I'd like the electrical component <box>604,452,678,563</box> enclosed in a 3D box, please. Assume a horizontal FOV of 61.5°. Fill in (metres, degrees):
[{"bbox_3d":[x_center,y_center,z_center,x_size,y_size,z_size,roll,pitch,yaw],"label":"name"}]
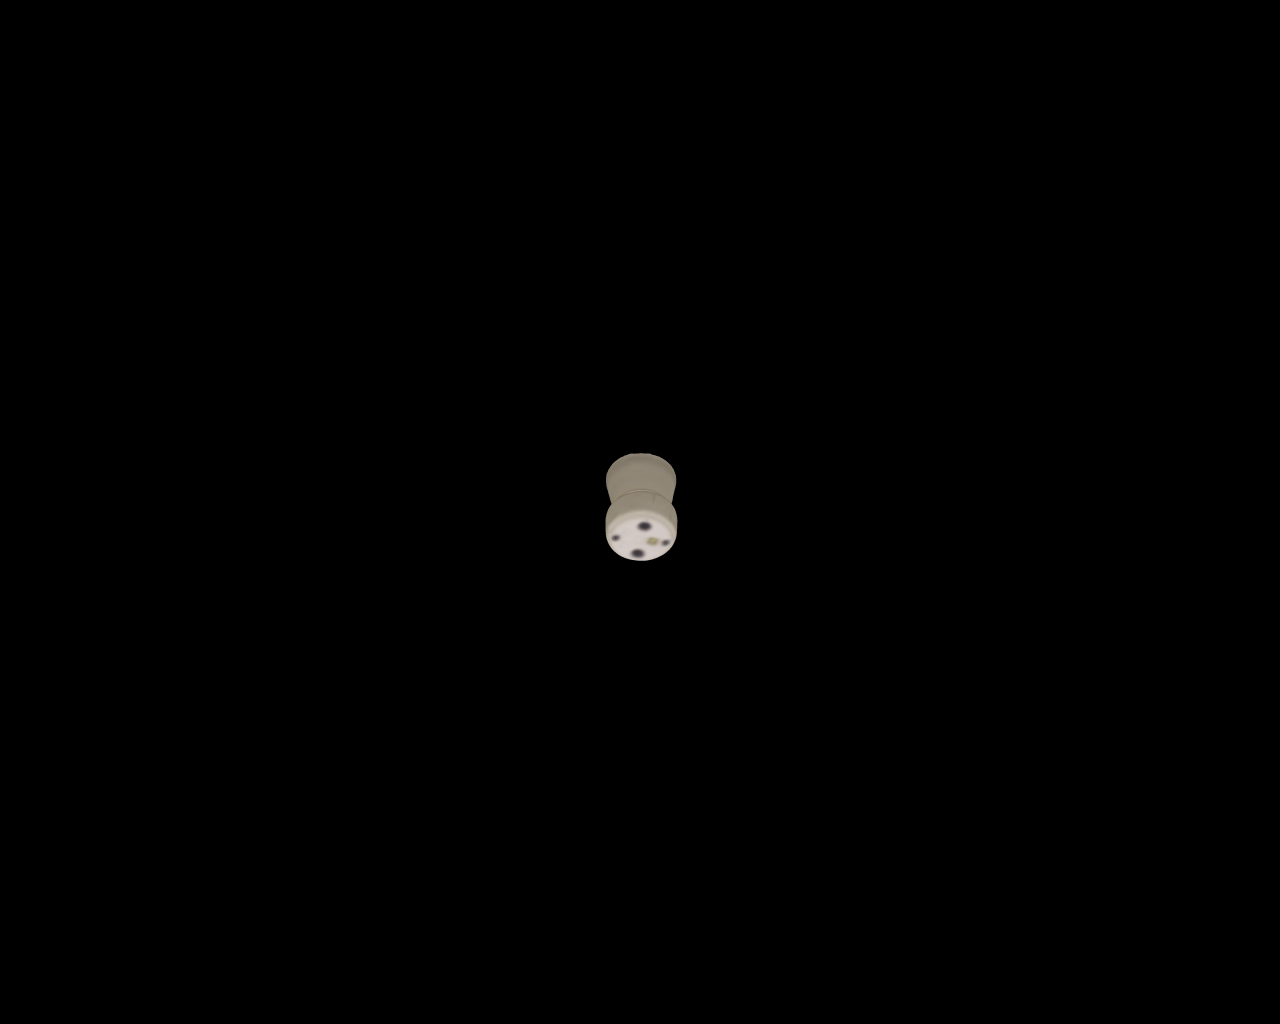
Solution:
[{"bbox_3d":[0.001,-0.003,0.650,0.045,0.044,0.055,0,44,0],"label":"electrical component"}]
